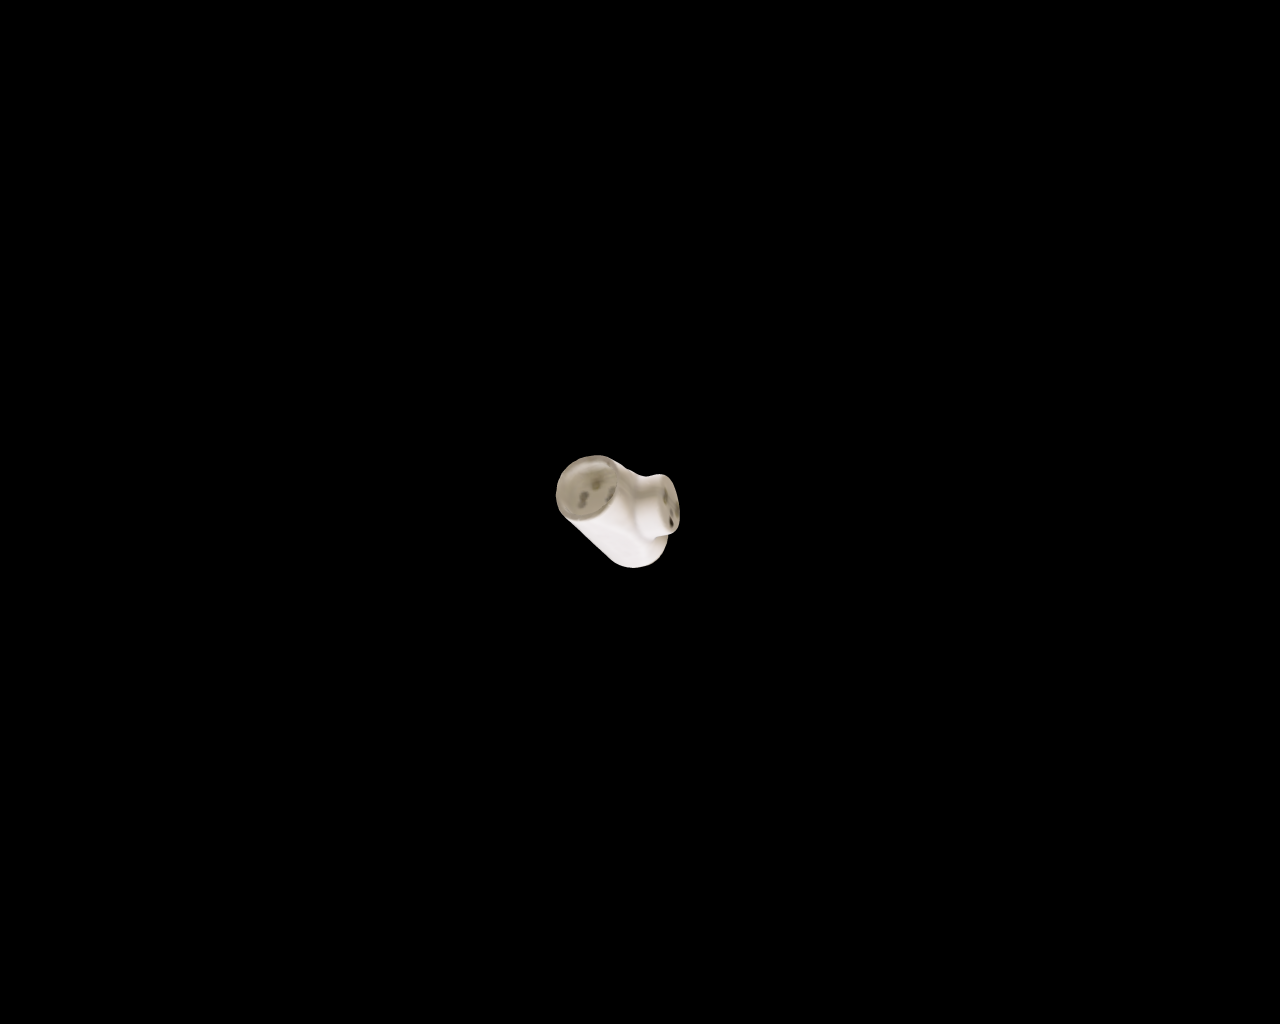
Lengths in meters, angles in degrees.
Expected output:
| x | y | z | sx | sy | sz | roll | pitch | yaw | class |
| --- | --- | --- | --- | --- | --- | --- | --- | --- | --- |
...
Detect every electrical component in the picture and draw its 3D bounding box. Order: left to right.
| x | y | z | sx | sy | sz | roll | pitch | yaw | class |
| --- | --- | --- | --- | --- | --- | --- | --- | --- | --- |
| 0.001 | -0.003 | 0.650 | 0.079 | 0.044 | 0.077 | -11 | -29 | 21 | electrical component |
